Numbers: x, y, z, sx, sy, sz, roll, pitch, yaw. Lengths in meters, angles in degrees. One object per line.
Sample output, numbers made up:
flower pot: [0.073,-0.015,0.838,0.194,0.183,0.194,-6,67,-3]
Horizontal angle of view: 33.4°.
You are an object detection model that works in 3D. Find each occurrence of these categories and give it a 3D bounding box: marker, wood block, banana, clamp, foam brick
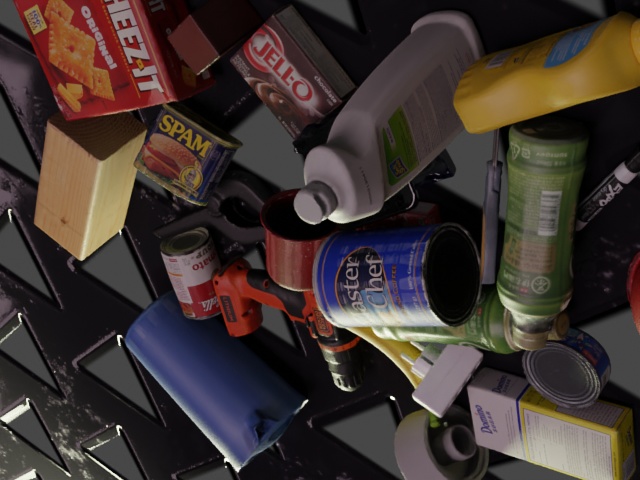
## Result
marker: [0.260,-0.047,0.954,0.020,0.020,0.121,42,141,6]
wood block: [-0.298,-0.082,1.372,0.091,0.090,0.206,37,140,9]
banana: [0.081,0.124,1.222,0.198,0.069,0.037,44,120,1]
clamp: [-0.124,-0.041,1.285,0.210,0.036,0.165,25,128,20]
foam brick: [-0.107,-0.215,1.094,0.051,0.078,0.053,52,141,-9]

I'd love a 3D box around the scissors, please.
scissors: [0.165,-0.060,1.019,0.016,0.096,0.202,3,98,6]

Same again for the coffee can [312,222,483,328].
coffee can: [0.077,0.037,1.076,0.141,0.102,0.103,-4,120,41]

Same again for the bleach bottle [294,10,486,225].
bleach bottle: [0.058,-0.099,0.907,0.068,0.250,0.102,0,123,42]

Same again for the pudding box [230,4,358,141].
pudding box: [-0.028,-0.170,1.091,0.113,0.039,0.090,49,140,-5]

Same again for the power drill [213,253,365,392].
power drill: [-0.034,0.095,1.313,0.188,0.057,0.184,8,124,34]

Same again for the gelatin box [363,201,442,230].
gelatin box: [0.089,-0.007,1.133,0.089,0.030,0.073,13,131,35]

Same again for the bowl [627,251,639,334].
bowl: [0.343,0.072,0.954,0.162,0.055,0.162,24,136,25]

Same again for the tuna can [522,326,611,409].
tuna can: [0.254,0.130,1.099,0.086,0.033,0.086,24,136,25]

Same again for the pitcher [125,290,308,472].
pitcher: [-0.144,0.185,1.444,0.243,0.144,0.149,44,129,9]

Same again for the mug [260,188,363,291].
mug: [-0.008,0.001,1.188,0.117,0.093,0.081,-4,131,-6]

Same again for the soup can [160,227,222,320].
soup can: [-0.159,0.042,1.369,0.069,0.068,0.102,9,128,37]

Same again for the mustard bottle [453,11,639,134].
mustard bottle: [0.205,-0.141,0.861,0.192,0.096,0.058,-13,113,46]

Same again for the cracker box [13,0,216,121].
cracker box: [-0.235,-0.227,1.194,0.214,0.072,0.164,-2,115,43]

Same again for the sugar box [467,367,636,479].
sugar box: [0.250,0.203,1.158,0.176,0.048,0.093,16,132,38]

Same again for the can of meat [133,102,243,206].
can of meat: [-0.153,-0.099,1.220,0.102,0.057,0.084,33,102,16]
